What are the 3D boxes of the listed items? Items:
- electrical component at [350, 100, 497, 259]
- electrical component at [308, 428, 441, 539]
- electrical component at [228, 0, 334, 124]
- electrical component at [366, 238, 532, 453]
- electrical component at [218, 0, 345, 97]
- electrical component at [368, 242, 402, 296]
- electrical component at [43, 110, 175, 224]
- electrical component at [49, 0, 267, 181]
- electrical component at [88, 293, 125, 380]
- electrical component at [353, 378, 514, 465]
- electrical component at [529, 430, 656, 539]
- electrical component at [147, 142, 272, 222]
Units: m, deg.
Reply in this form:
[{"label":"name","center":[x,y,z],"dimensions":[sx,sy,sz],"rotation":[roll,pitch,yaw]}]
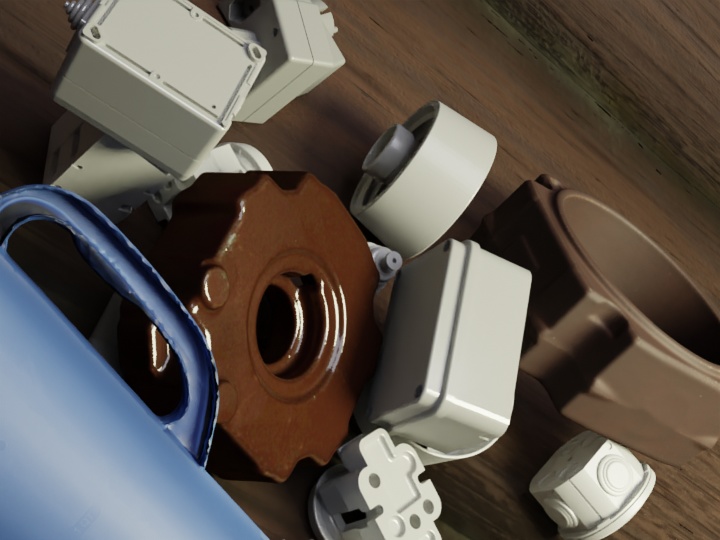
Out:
[{"label":"electrical component","center":[0.037,-0.068,0.750],"dimensions":[0.060,0.108,0.108],"rotation":[36,48,-15]},{"label":"electrical component","center":[0.006,0.140,0.644],"dimensions":[0.058,0.057,0.078],"rotation":[-25,87,-47]},{"label":"electrical component","center":[-0.075,-0.136,0.696],"dimensions":[0.076,0.083,0.047],"rotation":[-1,70,-43]},{"label":"electrical component","center":[0.053,0.046,0.652],"dimensions":[0.057,0.078,0.113],"rotation":[23,62,-20]},{"label":"electrical component","center":[-0.044,-0.173,0.770],"dimensions":[0.076,0.047,0.083],"rotation":[-31,91,-47]},{"label":"electrical component","center":[0.000,0.000,0.702],"dimensions":[0.040,0.078,0.040],"rotation":[7,78,-33]},{"label":"electrical component","center":[-0.135,-0.074,0.603],"dimensions":[0.050,0.089,0.055],"rotation":[21,56,-34]},{"label":"electrical component","center":[-0.107,-0.099,0.535],"dimensions":[0.096,0.061,0.061],"rotation":[32,50,-14]},{"label":"electrical component","center":[-0.133,0.047,0.579],"dimensions":[0.044,0.044,0.065],"rotation":[46,50,-15]},{"label":"electrical component","center":[0.045,0.079,0.706],"dimensions":[0.099,0.064,0.099],"rotation":[20,56,-33]},{"label":"electrical component","center":[0.165,0.154,0.768],"dimensions":[0.051,0.080,0.080],"rotation":[50,44,-2]},{"label":"electrical component","center":[-0.088,-0.045,0.656],"dimensions":[0.057,0.058,0.078],"rotation":[-28,89,-44]}]
